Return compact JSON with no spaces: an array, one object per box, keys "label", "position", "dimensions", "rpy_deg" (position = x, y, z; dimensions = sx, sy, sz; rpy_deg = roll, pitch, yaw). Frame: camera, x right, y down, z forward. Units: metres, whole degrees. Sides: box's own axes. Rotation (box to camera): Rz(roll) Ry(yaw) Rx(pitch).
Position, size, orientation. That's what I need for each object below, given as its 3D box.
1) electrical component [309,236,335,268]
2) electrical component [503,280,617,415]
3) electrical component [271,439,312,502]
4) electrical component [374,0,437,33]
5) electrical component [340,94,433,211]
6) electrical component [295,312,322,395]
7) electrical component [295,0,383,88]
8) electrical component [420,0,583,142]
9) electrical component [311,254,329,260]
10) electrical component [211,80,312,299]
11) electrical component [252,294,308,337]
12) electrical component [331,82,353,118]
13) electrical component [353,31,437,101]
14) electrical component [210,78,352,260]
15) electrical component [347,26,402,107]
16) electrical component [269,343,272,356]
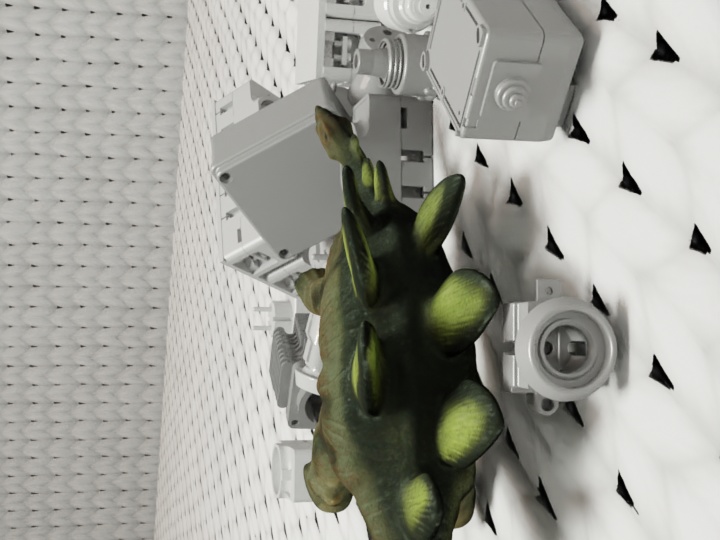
[{"label":"electrical component","position":[-0.015,-0.007,0.932],"dimensions":[0.077,0.043,0.079],"rpy_deg":[128,140,-67]},{"label":"electrical component","position":[0.093,0.037,0.514],"dimensions":[0.055,0.048,0.066],"rpy_deg":[157,114,-82]},{"label":"electrical component","position":[-0.054,0.193,1.040],"dimensions":[0.089,0.056,0.050],"rpy_deg":[170,101,-75]},{"label":"electrical component","position":[0.036,-0.187,0.756],"dimensions":[0.078,0.040,0.040],"rpy_deg":[-131,44,-69]},{"label":"electrical component","position":[0.019,-0.079,0.785],"dimensions":[0.050,0.056,0.089],"rpy_deg":[160,111,-74]},{"label":"electrical component","position":[-0.016,0.063,0.795],"dimensions":[0.078,0.058,0.057],"rpy_deg":[-156,80,-78]},{"label":"electrical component","position":[-0.013,-0.232,0.907],"dimensions":[0.089,0.062,0.150],"rpy_deg":[-156,68,-74]},{"label":"electrical component","position":[0.076,-0.109,0.557],"dimensions":[0.096,0.061,0.061],"rpy_deg":[-107,23,-50]},{"label":"electrical component","position":[0.000,0.000,0.809],"dimensions":[0.047,0.077,0.065],"rpy_deg":[-133,46,-69]},{"label":"electrical component","position":[-0.081,-0.081,1.040],"dimensions":[0.060,0.105,0.186],"rpy_deg":[-26,55,30]},{"label":"electrical component","position":[-0.071,0.049,1.077],"dimensions":[0.047,0.076,0.083],"rpy_deg":[173,98,-74]},{"label":"electrical component","position":[-0.019,-0.125,0.891],"dimensions":[0.079,0.077,0.044],"rpy_deg":[108,158,-48]},{"label":"electrical component","position":[0.027,-0.142,0.745],"dimensions":[0.048,0.062,0.048],"rpy_deg":[-179,90,-75]},{"label":"electrical component","position":[-0.047,-0.078,0.856],"dimensions":[0.108,0.109,0.056],"rpy_deg":[54,-166,-38]},{"label":"electrical component","position":[0.017,-0.151,0.820],"dimensions":[0.055,0.045,0.045],"rpy_deg":[106,159,-44]},{"label":"electrical component","position":[-0.072,0.098,1.138],"dimensions":[0.066,0.048,0.055],"rpy_deg":[-108,17,-52]}]
